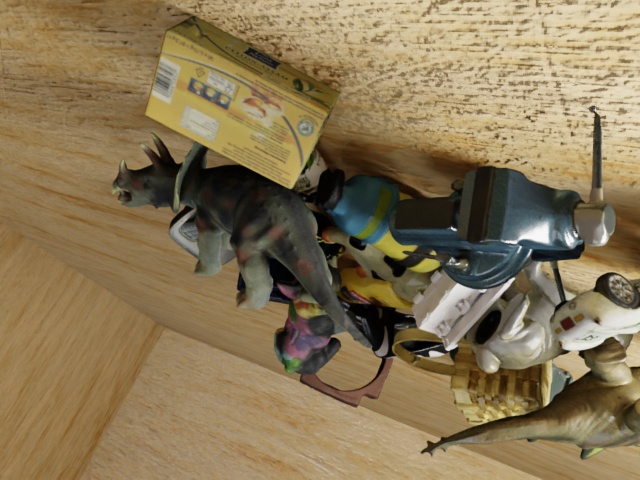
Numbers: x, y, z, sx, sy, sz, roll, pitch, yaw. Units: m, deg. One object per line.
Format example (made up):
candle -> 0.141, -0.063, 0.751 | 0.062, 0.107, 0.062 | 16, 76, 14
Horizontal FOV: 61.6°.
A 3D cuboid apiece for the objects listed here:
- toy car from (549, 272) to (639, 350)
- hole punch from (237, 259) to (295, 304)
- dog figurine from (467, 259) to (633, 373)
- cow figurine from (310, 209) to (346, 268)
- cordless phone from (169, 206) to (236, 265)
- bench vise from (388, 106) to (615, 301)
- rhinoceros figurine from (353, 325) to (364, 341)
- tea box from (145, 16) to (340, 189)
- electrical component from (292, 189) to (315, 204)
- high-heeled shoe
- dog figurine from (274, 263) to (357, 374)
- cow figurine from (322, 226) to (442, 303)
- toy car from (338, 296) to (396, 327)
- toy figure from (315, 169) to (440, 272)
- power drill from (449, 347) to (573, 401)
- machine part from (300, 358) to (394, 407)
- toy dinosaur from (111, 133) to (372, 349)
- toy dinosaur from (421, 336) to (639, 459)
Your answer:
toy car -> 0.313, 0.065, 0.534 | 0.202, 0.056, 0.073 | -5, 149, -27
hole punch -> -0.092, 0.050, 0.987 | 0.116, 0.142, 0.092 | 7, 158, 10
dog figurine -> 0.295, 0.127, 0.675 | 0.190, 0.172, 0.121 | 35, 169, -5
cow figurine -> 0.000, -0.004, 0.813 | 0.098, 0.068, 0.167 | 16, 173, 34
cordless phone -> -0.175, -0.012, 0.998 | 0.184, 0.089, 0.146 | 0, 148, 41
bench vise -> 0.199, -0.010, 0.534 | 0.240, 0.129, 0.224 | 15, 159, -39
rhinoceros figurine -> 0.022, 0.147, 1.112 | 0.190, 0.112, 0.073 | 13, 179, 3
tea box -> -0.078, -0.138, 0.544 | 0.170, 0.068, 0.098 | 28, 125, -5
electrical component -> -0.006, -0.060, 0.723 | 0.094, 0.021, 0.063 | 10, -171, 40
high-heeled shoe -> 0.174, 0.163, 0.968 | 0.145, 0.086, 0.248 | -15, 153, 21
dog figurine -> -0.024, 0.134, 0.909 | 0.109, 0.191, 0.219 | 34, 173, 21
cow figurine -> 0.106, 0.022, 0.757 | 0.127, 0.085, 0.194 | 5, 146, 46
toy car -> 0.060, 0.130, 1.056 | 0.202, 0.089, 0.053 | 29, 161, -5
toy figure -> 0.079, -0.024, 0.646 | 0.180, 0.089, 0.082 | 20, -156, -20
power drill -> 0.378, 0.266, 1.050 | 0.232, 0.086, 0.207 | 39, 163, -26
machine part -> 0.057, 0.245, 1.174 | 0.202, 0.201, 0.087 | 22, 162, 7
toy dinosaur -> -0.087, -0.027, 0.680 | 0.405, 0.131, 0.191 | 21, 128, 31
toy dinosaur -> 0.360, 0.205, 0.658 | 0.472, 0.105, 0.198 | -7, 141, 0
